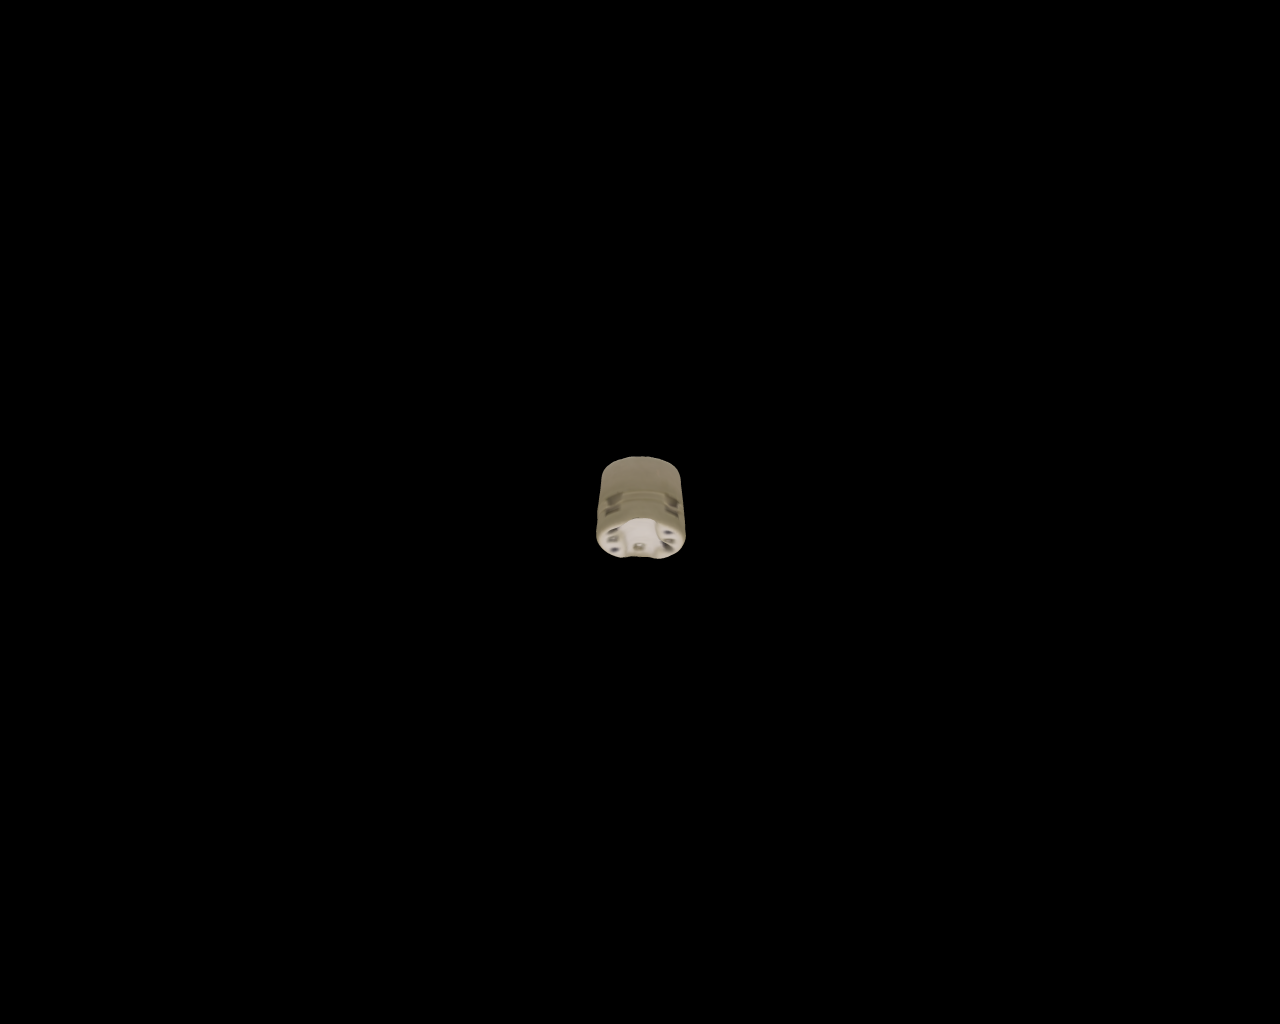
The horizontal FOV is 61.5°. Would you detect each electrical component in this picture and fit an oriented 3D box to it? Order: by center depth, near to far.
[{"bbox_3d":[0.001,-0.003,0.650,0.055,0.047,0.055,0,-28,0],"label":"electrical component"}]
